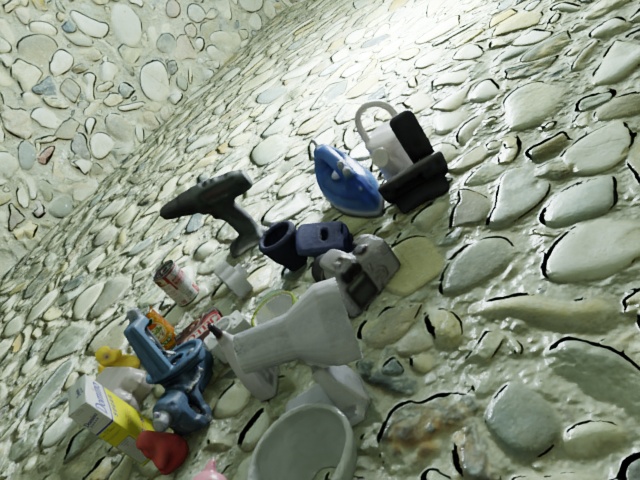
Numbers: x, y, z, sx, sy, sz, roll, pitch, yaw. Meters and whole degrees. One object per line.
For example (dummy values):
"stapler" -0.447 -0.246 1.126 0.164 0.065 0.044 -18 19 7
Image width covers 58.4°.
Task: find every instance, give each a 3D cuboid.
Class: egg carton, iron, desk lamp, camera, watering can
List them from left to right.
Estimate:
"egg carton" -0.430 0.324 1.213 0.149 0.070 0.107 -11 39 38
"desk lamp" -0.011 0.177 0.819 0.203 0.214 0.117 -33 30 8
"iron" 0.053 -0.147 1.279 0.118 0.142 0.257 -39 30 -2
"camera" 0.048 0.049 1.050 0.143 0.101 0.136 -46 31 -15
"watering can" 0.146 -0.208 1.209 0.101 0.194 0.172 -32 30 10

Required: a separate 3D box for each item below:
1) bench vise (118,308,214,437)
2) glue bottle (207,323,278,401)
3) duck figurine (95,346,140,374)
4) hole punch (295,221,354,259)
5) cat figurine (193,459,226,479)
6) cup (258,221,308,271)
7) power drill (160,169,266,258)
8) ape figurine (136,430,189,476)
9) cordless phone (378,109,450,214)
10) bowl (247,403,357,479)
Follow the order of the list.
"bench vise" -0.269 0.228 1.020 0.121 0.220 0.207 -37 30 2
"glue bottle" -0.133 0.195 0.966 0.037 0.173 0.078 -27 31 19
"duck figurine" -0.477 0.279 1.310 0.104 0.086 0.077 -21 34 27
"hole punch" 0.011 0.004 1.163 0.101 0.091 0.108 -27 31 18
"cat figurine" -0.162 0.380 0.795 0.067 0.118 0.128 7 52 51
"cup" -0.074 0.015 1.235 0.091 0.095 0.117 -36 30 3
"power drill" -0.243 -0.060 1.407 0.229 0.209 0.075 -35 30 4
"ape figurine" -0.276 0.356 0.978 0.076 0.092 0.077 -35 30 5
"cordless phone" 0.163 -0.159 1.131 0.147 0.185 0.094 -33 30 9
"bowl" -0.013 0.311 0.775 0.167 0.075 0.167 -27 31 18
